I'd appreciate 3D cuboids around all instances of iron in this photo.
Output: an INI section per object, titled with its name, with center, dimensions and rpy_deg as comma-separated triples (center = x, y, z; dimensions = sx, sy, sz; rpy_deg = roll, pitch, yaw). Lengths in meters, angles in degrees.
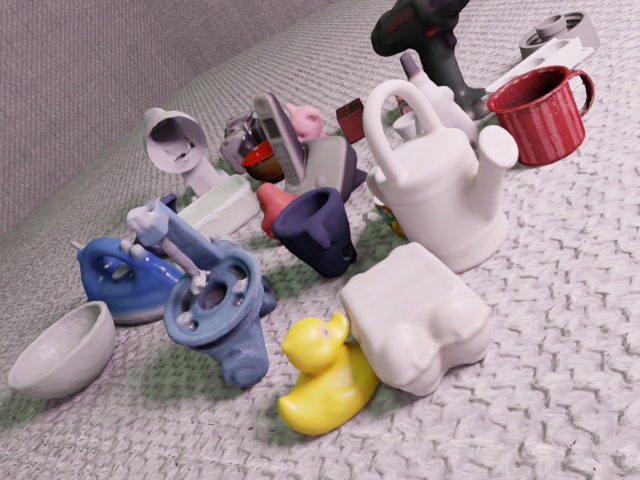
[iron]
center = -0.300, 0.046, 0.903
dimensions = 0.257, 0.142, 0.119
rpy_deg = -7, 36, 44

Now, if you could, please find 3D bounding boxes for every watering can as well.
[watering can]
center = 0.111, -0.070, 0.563
dimensions = 0.172, 0.194, 0.101
rpy_deg = -17, 30, 32

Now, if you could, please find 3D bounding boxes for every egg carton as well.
[egg carton]
center = 0.079, 0.065, 0.507
dimensions = 0.107, 0.069, 0.150
rpy_deg = -34, 25, -1

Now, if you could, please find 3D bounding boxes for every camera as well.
[camera]
center = -0.142, -0.236, 1.267
dimensions = 0.136, 0.101, 0.143
rpy_deg = -21, 28, 26

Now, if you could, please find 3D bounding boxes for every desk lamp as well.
[desk lamp]
center = -0.291, -0.181, 1.212
dimensions = 0.118, 0.214, 0.202
rpy_deg = -38, 26, -8

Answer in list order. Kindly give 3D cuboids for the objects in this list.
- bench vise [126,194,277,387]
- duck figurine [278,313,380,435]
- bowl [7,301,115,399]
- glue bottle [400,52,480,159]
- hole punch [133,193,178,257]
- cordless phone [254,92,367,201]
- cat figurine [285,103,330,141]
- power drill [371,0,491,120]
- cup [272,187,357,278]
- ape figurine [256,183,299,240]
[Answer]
[bench vise]
center = -0.137, 0.036, 0.636
dimensions = 0.121, 0.220, 0.206
rpy_deg = -37, 25, -8
[duck figurine]
center = -0.003, 0.110, 0.503
dimensions = 0.105, 0.086, 0.077
rpy_deg = -42, 26, -17
[bowl]
center = -0.357, 0.171, 0.829
dimensions = 0.167, 0.075, 0.167
rpy_deg = -27, 26, 15
[glue bottle]
center = 0.140, -0.148, 0.692
dimensions = 0.078, 0.173, 0.037
rpy_deg = -29, 26, 9
[hole punch]
center = -0.310, -0.023, 1.099
dimensions = 0.100, 0.091, 0.109
rpy_deg = -13, 32, 37
[cordless phone]
center = -0.026, -0.141, 0.861
dimensions = 0.147, 0.185, 0.094
rpy_deg = 1, 42, 50
[cat figurine]
center = -0.025, -0.211, 1.063
dimensions = 0.067, 0.118, 0.127
rpy_deg = -33, 25, 1
[power drill]
center = 0.185, -0.278, 0.829
dimensions = 0.228, 0.209, 0.076
rpy_deg = 2, 43, 51
[cup]
center = 0.006, 0.002, 0.675
dimensions = 0.091, 0.095, 0.117
rpy_deg = -33, 25, 0
[ape figurine]
center = -0.059, -0.046, 0.841
dimensions = 0.078, 0.092, 0.076
rpy_deg = -37, 25, -7
